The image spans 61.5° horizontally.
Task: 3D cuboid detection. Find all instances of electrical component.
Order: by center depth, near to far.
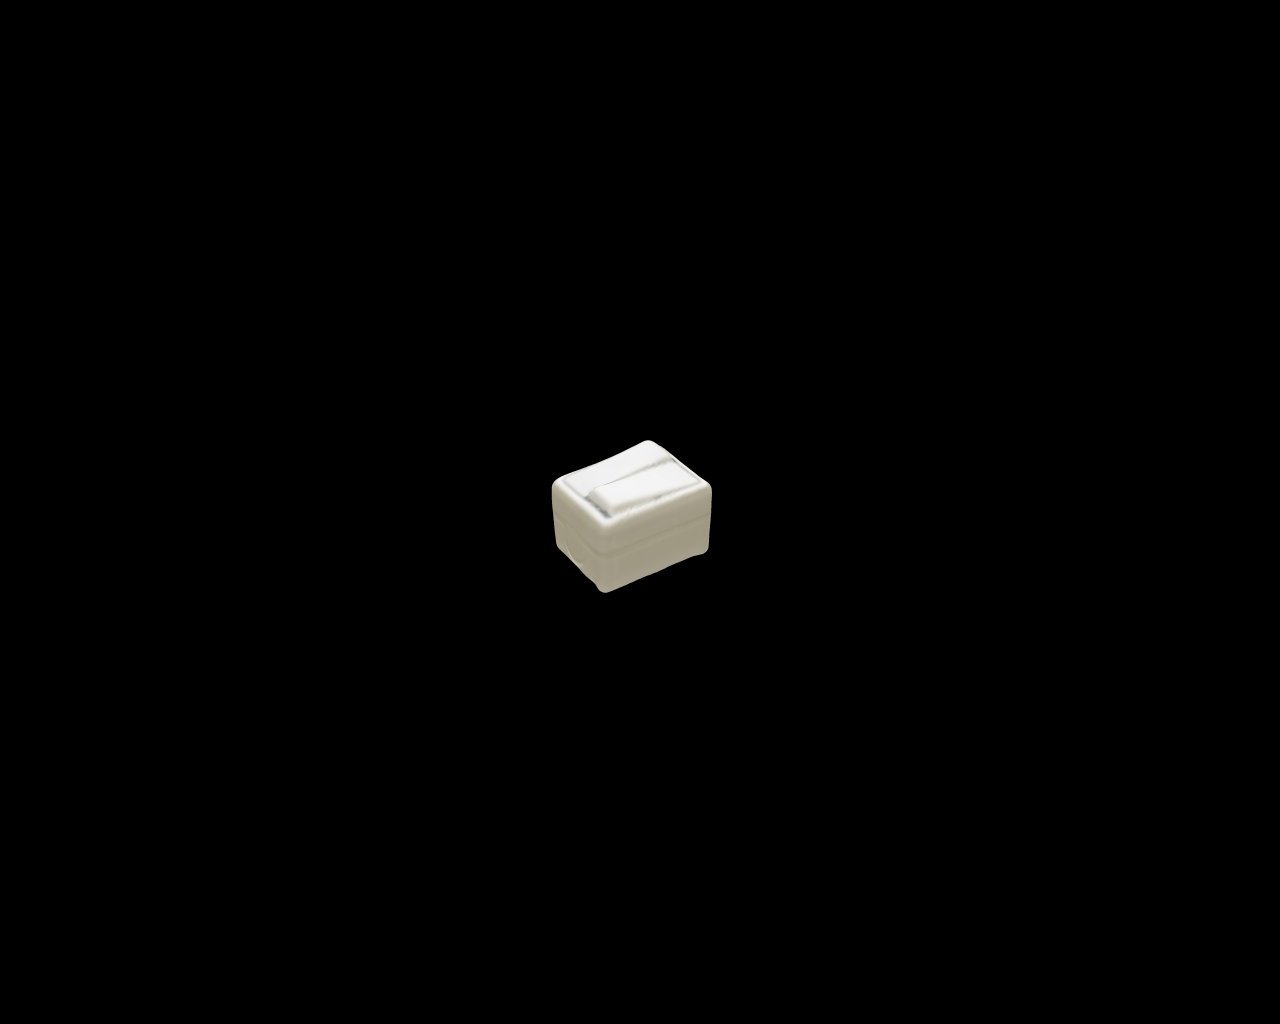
[{"bbox_3d":[0.001,-0.003,0.650,0.096,0.061,0.062,-21,41,-26],"label":"electrical component"}]
